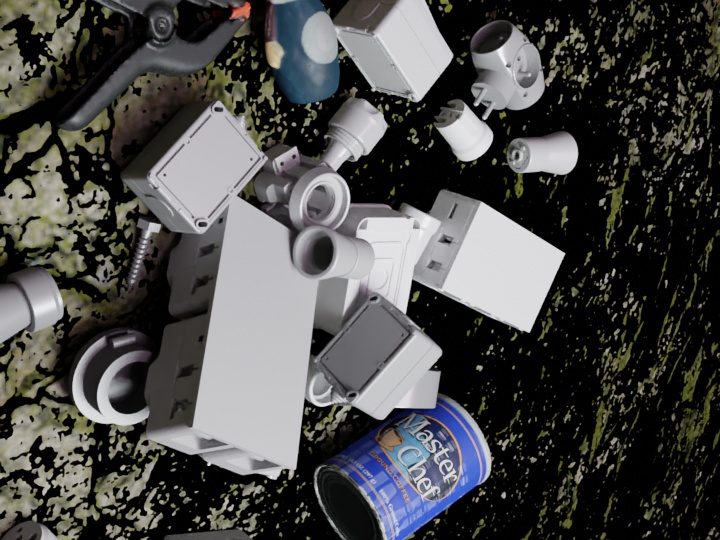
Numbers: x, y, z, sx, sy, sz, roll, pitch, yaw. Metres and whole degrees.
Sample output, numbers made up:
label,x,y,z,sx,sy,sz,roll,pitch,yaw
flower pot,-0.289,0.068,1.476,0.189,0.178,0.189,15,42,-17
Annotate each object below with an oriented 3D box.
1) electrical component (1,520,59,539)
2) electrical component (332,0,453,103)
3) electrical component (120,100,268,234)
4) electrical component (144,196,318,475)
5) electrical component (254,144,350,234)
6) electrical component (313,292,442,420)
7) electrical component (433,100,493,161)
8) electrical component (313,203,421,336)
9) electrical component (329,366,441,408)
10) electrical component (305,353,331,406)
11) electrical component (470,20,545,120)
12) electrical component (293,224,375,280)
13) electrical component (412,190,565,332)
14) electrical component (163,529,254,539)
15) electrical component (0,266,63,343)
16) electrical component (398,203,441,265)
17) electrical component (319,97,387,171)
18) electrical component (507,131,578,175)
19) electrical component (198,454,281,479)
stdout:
label,x,y,z,sx,sy,sz,roll,pitch,yaw
electrical component,-0.245,0.224,0.822,0.045,0.045,0.055,-45,130,-20
electrical component,0.032,-0.189,0.898,0.061,0.062,0.096,-53,133,-13
electrical component,-0.121,-0.081,0.801,0.096,0.061,0.061,-52,120,-21
electrical component,-0.096,0.052,0.826,0.105,0.060,0.186,32,53,-42
electrical component,-0.046,-0.060,0.882,0.058,0.057,0.078,-35,127,-27
electrical component,0.013,0.079,0.906,0.096,0.062,0.061,-48,142,3
electrical component,0.095,-0.130,0.995,0.046,0.040,0.040,43,76,-37
electrical component,0.000,0.000,0.947,0.078,0.057,0.113,-2,108,-41
electrical component,0.023,0.106,0.985,0.099,0.099,0.064,14,90,-44
electrical component,-0.042,0.094,0.953,0.040,0.046,0.040,-17,117,-37
electrical component,0.130,-0.176,1.001,0.079,0.044,0.077,-58,135,-18
electrical component,-0.018,-0.011,0.864,0.065,0.044,0.044,8,101,-57
electrical component,0.120,-0.008,1.049,0.150,0.062,0.089,25,89,-45
electrical component,-0.121,0.264,0.928,0.083,0.076,0.047,8,101,-43
electrical component,-0.241,0.025,0.748,0.055,0.045,0.045,-24,121,-34
electrical component,0.047,-0.033,0.989,0.040,0.040,0.046,22,96,-45
electrical component,-0.010,-0.111,0.905,0.062,0.043,0.043,-53,133,-11
electrical component,0.180,-0.116,1.076,0.065,0.044,0.044,-7,111,-35
electrical component,-0.098,0.132,0.907,0.096,0.062,0.061,23,90,-45
